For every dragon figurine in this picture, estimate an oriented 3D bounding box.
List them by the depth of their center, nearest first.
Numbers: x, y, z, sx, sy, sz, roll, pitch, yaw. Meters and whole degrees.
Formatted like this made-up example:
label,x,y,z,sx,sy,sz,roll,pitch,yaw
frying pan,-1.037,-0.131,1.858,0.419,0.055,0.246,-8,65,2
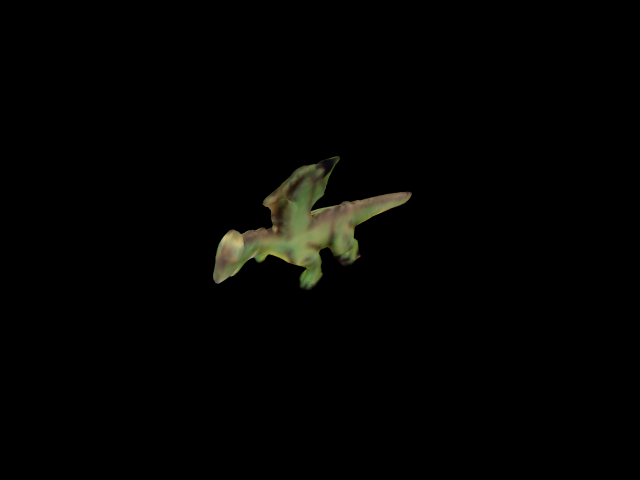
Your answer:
label,x,y,z,sx,sy,sz,roll,pitch,yaw
dragon figurine,0.003,-0.043,0.850,0.414,0.124,0.237,-33,-24,-17
